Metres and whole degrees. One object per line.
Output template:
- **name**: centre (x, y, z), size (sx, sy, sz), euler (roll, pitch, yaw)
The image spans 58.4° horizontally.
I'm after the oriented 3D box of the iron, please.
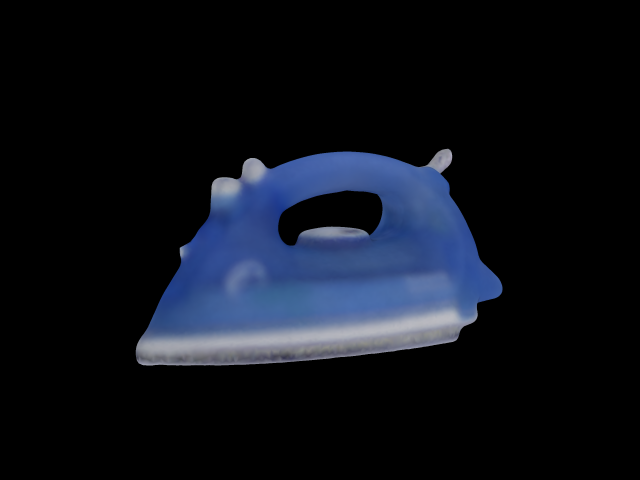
- **iron**: centre (0.004, 0.001, 0.400), size (0.259, 0.141, 0.118), euler (-2, 4, -30)
